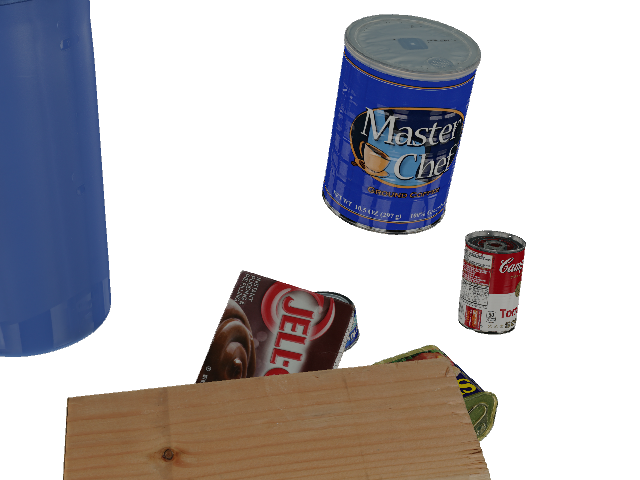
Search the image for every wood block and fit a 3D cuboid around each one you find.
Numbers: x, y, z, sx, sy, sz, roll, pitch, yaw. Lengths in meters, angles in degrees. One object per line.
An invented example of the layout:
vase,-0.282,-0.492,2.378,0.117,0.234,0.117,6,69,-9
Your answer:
wood block,-0.025,0.132,0.564,0.206,0.090,0.091,-5,39,-7

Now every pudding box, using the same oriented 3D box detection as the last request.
pudding box,-0.034,0.088,0.781,0.090,0.113,0.039,16,-21,11

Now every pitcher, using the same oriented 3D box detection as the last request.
pitcher,-0.207,-0.047,0.674,0.149,0.243,0.145,-6,27,-9

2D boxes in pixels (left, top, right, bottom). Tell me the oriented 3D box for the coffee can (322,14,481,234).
coffee can,0.060,-0.091,0.831,0.102,0.140,0.103,6,34,-4

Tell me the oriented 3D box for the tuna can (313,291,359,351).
tuna can,-0.003,0.088,1.125,0.086,0.034,0.086,-6,27,3

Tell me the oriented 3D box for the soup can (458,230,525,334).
soup can,0.193,0.048,1.212,0.068,0.102,0.068,3,19,-1

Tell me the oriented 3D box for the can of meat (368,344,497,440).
can of meat,0.091,0.144,0.948,0.101,0.057,0.084,-14,35,-27
